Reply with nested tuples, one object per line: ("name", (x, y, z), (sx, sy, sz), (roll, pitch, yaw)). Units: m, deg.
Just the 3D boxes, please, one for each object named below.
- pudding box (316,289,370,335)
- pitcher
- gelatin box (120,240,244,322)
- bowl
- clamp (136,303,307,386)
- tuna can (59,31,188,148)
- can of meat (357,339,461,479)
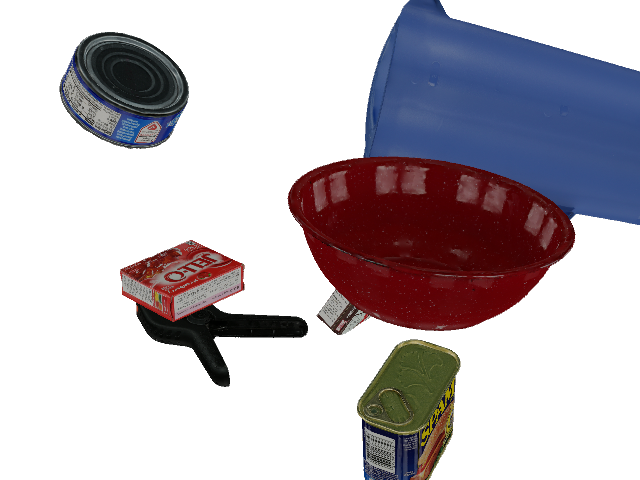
("pudding box", (0.058, 0.052, 1.216), (0.039, 0.090, 0.113), (43, 36, 15))
("pitcher", (0.153, -0.075, 0.795), (0.243, 0.149, 0.145), (13, 44, -1))
("gelatin box", (-0.125, 0.035, 0.969), (0.073, 0.030, 0.089), (23, 34, 38))
("bowl", (0.059, 0.006, 0.610), (0.162, 0.055, 0.162), (5, 25, -3))
("clamp", (-0.142, 0.108, 1.256), (0.210, 0.036, 0.164), (14, 24, 23))
("tuna can", (-0.137, -0.107, 0.750), (0.085, 0.086, 0.034), (0, -39, -37))
("can of meat", (0.072, 0.146, 0.865), (0.057, 0.084, 0.102), (16, 40, 23))
